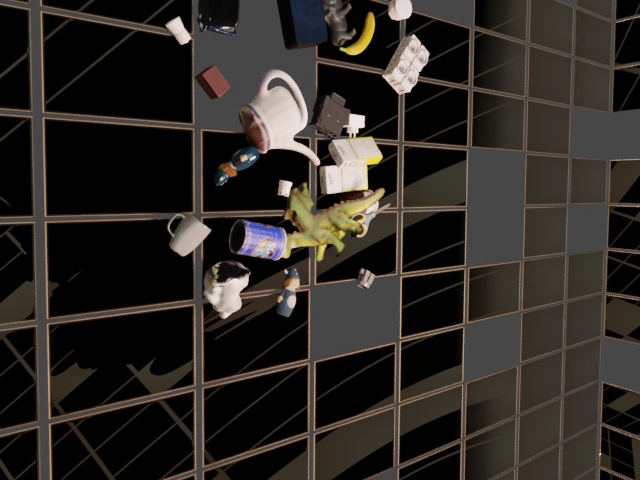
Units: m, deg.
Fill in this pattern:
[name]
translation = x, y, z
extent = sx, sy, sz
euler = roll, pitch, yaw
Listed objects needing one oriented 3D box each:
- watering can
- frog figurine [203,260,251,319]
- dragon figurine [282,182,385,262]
[watering can]
translation = -0.117, -0.336, 1.567
extent = 0.227, 0.104, 0.341
euler = -38, 123, -27
[frog figurine]
translation = -0.270, 0.141, 1.497
extent = 0.139, 0.124, 0.155
euler = -37, 150, -37
[dragon figurine]
translation = 0.005, -0.083, 1.647
extent = 0.241, 0.122, 0.414
euler = 43, 76, -14
